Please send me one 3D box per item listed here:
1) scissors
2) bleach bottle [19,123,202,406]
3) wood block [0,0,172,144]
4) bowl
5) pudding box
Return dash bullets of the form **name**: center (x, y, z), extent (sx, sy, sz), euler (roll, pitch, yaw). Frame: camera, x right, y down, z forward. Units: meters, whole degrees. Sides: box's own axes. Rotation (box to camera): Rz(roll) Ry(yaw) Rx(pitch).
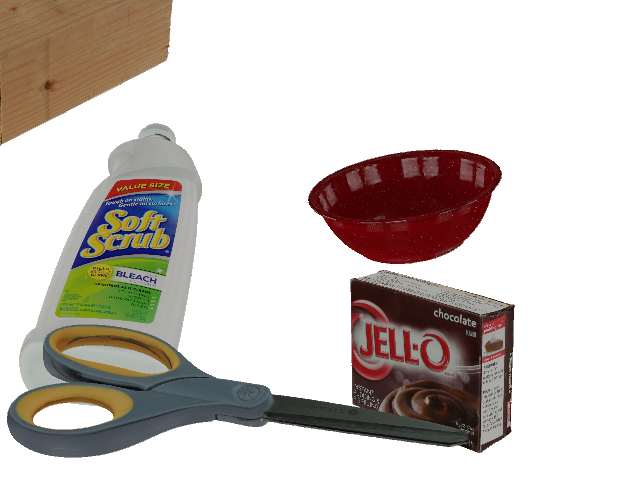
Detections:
- **scissors**: center (-0.047, 0.078, 0.459), extent (0.202, 0.016, 0.096), euler (15, 31, 24)
- **bleach bottle**: center (-0.144, 0.003, 0.785), extent (0.102, 0.251, 0.068), euler (6, -45, -5)
- **wood block**: center (-0.231, -0.176, 0.930), extent (0.090, 0.091, 0.205), euler (30, 42, 21)
- **bowl**: center (0.074, -0.024, 0.896), extent (0.162, 0.055, 0.162), euler (-9, 22, 4)
- **pudding box**: center (0.069, 0.074, 0.685), extent (0.114, 0.090, 0.039), euler (13, 21, 43)
